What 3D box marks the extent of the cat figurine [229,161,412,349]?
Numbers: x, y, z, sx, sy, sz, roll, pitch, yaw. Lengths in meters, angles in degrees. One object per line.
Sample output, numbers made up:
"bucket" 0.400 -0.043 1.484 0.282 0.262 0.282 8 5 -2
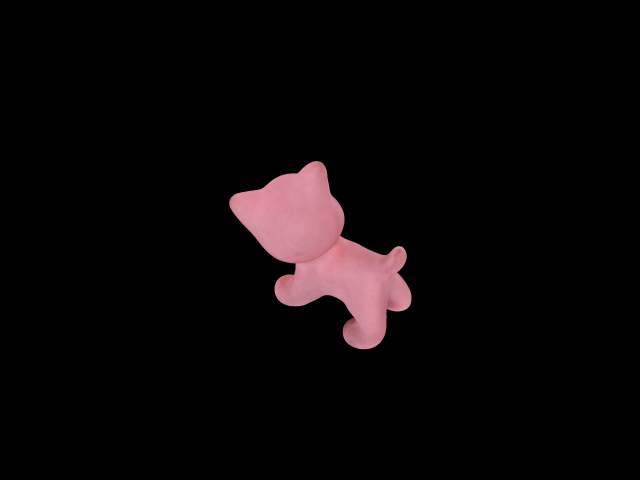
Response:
"cat figurine" 0.004 0.001 0.400 0.127 0.118 0.067 25 54 20
